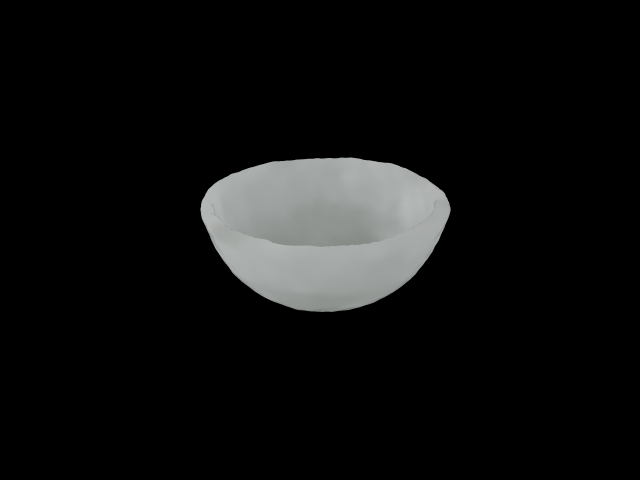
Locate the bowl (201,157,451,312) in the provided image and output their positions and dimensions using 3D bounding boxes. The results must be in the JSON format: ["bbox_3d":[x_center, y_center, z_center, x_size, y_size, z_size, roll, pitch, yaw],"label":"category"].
[{"bbox_3d":[0.004,0.001,0.400,0.167,0.075,0.167,0,27,0],"label":"bowl"}]
